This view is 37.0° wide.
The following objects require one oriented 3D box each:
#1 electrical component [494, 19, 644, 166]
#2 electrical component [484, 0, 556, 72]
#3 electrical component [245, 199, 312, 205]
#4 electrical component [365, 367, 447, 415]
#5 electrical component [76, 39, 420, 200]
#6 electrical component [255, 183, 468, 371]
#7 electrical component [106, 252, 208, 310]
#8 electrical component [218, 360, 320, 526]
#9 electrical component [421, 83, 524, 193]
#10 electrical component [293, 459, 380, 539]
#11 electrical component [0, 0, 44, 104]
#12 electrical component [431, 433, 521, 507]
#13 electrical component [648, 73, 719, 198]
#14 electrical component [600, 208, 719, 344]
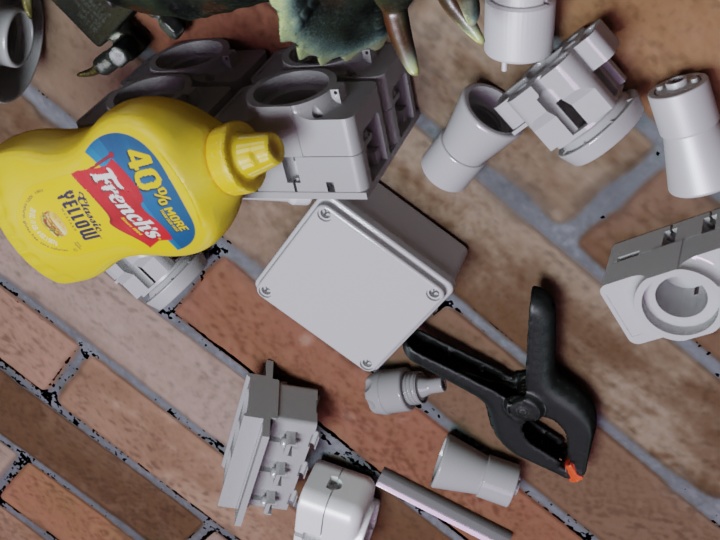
[{"bbox_3d":[0.126,-0.098,0.624,0.057,0.058,0.078,46,129,-10],"label":"electrical component"},{"bbox_3d":[0.091,-0.153,0.608,0.040,0.040,0.078,10,128,17],"label":"electrical component"},{"bbox_3d":[-0.056,-0.064,0.729,0.046,0.040,0.040,0,132,-16],"label":"electrical component"},{"bbox_3d":[0.036,0.091,0.820,0.061,0.035,0.035,-11,120,27],"label":"electrical component"},{"bbox_3d":[-0.070,-0.098,0.677,0.186,0.105,0.060,2,125,22],"label":"electrical component"},{"bbox_3d":[0.000,0.000,0.753,0.109,0.056,0.108,36,131,-5],"label":"electrical component"},{"bbox_3d":[-0.154,-0.007,0.815,0.057,0.058,0.078,46,129,-10],"label":"electrical component"},{"bbox_3d":[-0.075,0.146,0.889,0.063,0.078,0.121,10,131,-11],"label":"electrical component"},{"bbox_3d":[0.067,-0.079,0.675,0.044,0.044,0.065,35,136,-4],"label":"electrical component"},{"bbox_3d":[-0.020,0.215,0.923,0.059,0.053,0.095,17,132,11],"label":"electrical component"},{"bbox_3d":[-0.256,-0.161,0.719,0.064,0.099,0.099,11,129,8],"label":"electrical component"},{"bbox_3d":[0.093,0.160,0.844,0.065,0.044,0.044,19,130,3],"label":"electrical component"},{"bbox_3d":[0.191,-0.080,0.620,0.044,0.044,0.065,-11,115,30],"label":"electrical component"},{"bbox_3d":[0.202,0.006,0.669,0.089,0.055,0.050,-21,114,34],"label":"electrical component"}]
